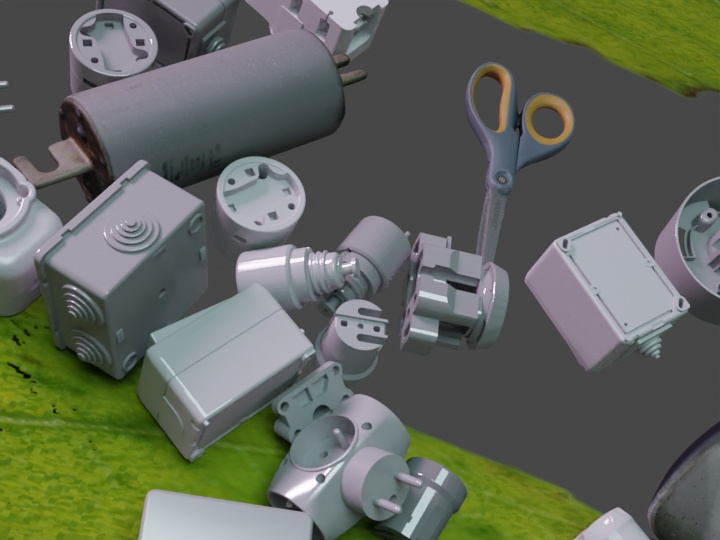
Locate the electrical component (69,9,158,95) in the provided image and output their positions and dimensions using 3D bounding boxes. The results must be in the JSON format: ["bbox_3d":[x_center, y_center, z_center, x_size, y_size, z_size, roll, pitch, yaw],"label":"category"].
[{"bbox_3d":[-0.163,-0.134,0.703,0.055,0.047,0.055,8,59,-14],"label":"electrical component"}]

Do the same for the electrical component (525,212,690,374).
[{"bbox_3d":[0.164,0.022,0.711,0.062,0.061,0.096,-23,70,-28],"label":"electrical component"}]

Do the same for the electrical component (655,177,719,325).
[{"bbox_3d":[0.263,-0.012,0.761,0.099,0.064,0.099,8,59,-14],"label":"electrical component"}]

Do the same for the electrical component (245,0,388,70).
[{"bbox_3d":[-0.033,-0.191,0.774,0.089,0.055,0.050,42,57,8],"label":"electrical component"}]

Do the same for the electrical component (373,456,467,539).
[{"bbox_3d":[0.034,0.137,0.616,0.040,0.040,0.046,33,62,3],"label":"electrical component"}]

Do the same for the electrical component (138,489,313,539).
[{"bbox_3d":[-0.076,0.168,0.555,0.100,0.048,0.099,12,58,-12],"label":"electrical component"}]

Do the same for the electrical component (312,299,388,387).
[{"bbox_3d":[-0.005,0.044,0.652,0.040,0.046,0.040,8,57,-13],"label":"electrical component"}]

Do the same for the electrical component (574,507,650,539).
[{"bbox_3d":[0.156,0.174,0.628,0.043,0.043,0.062,-27,67,-29],"label":"electrical component"}]

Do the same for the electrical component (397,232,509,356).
[{"bbox_3d":[0.059,0.019,0.682,0.057,0.058,0.078,13,58,-7],"label":"electrical component"}]

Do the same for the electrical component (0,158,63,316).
[{"bbox_3d":[-0.219,-0.027,0.616,0.095,0.059,0.053,38,57,6],"label":"electrical component"}]

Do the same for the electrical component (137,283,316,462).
[{"bbox_3d":[-0.075,0.052,0.615,0.096,0.061,0.061,-33,75,-31],"label":"electrical component"}]

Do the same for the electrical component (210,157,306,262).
[{"bbox_3d":[-0.066,-0.036,0.677,0.055,0.047,0.055,8,59,-14],"label":"electrical component"}]

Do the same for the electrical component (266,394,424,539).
[{"bbox_3d":[0.000,0.114,0.594,0.077,0.079,0.044,-46,126,-27],"label":"electrical component"}]

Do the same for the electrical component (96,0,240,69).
[{"bbox_3d":[-0.124,-0.178,0.733,0.096,0.061,0.061,36,57,4],"label":"electrical component"}]

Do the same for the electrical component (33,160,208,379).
[{"bbox_3d":[-0.129,0.002,0.605,0.048,0.099,0.099,30,55,16],"label":"electrical component"}]

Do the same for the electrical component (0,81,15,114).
[{"bbox_3d":[-0.252,-0.102,0.656,0.077,0.047,0.065,-10,65,-23],"label":"electrical component"}]

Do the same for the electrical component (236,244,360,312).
[{"bbox_3d":[-0.039,0.004,0.652,0.078,0.040,0.040,-9,59,13],"label":"electrical component"}]

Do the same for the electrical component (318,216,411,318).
[{"bbox_3d":[0.000,0.000,0.683,0.040,0.040,0.078,37,57,5],"label":"electrical component"}]
